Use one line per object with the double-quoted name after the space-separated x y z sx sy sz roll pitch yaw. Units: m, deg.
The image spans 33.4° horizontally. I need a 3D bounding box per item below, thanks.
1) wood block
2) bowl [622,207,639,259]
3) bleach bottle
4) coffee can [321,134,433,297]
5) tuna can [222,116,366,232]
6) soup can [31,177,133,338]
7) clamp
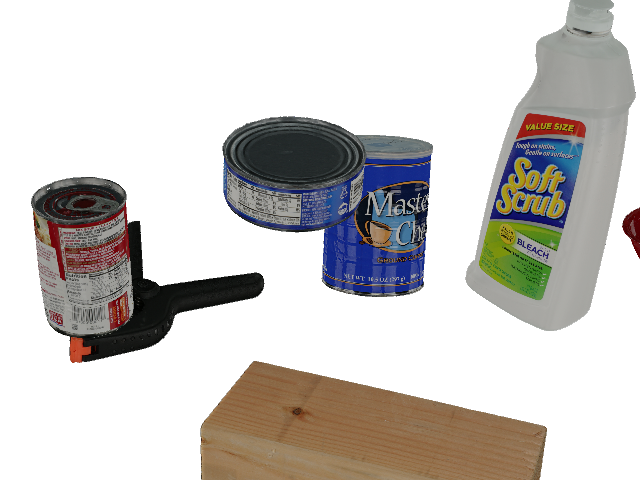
0.034 0.157 0.699 0.206 0.090 0.090 11 27 18 "wood block"
0.399 0.010 1.121 0.162 0.055 0.162 -3 23 1 "bowl"
0.172 -0.059 0.789 0.067 0.251 0.103 -24 42 -34 "bleach bottle"
0.054 -0.026 1.044 0.103 0.140 0.103 2 14 -1 "coffee can"
-0.016 -0.040 0.643 0.086 0.034 0.086 2 33 -2 "tuna can"
-0.175 0.013 0.794 0.068 0.102 0.068 1 30 -1 "soup can"
-0.177 0.050 1.024 0.165 0.036 0.209 26 35 25 "clamp"
